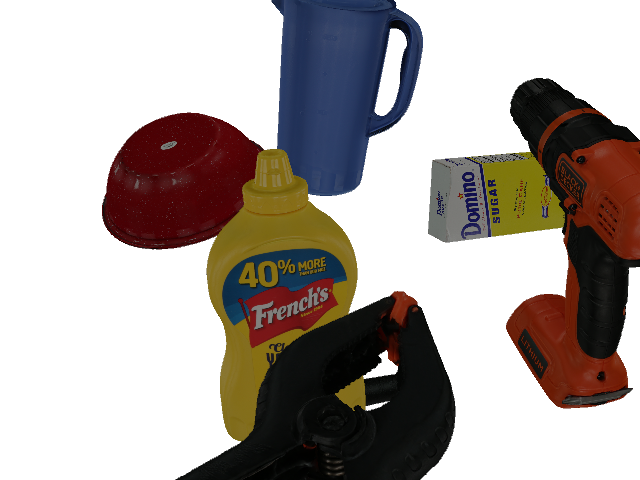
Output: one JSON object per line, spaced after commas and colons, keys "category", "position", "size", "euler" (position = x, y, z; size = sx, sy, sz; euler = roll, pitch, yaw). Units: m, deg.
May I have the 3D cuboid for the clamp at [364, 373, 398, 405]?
{"category": "clamp", "position": [0.003, 0.161, 1.085], "size": [0.165, 0.036, 0.209], "euler": [15, 30, 21]}

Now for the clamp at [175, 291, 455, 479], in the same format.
{"category": "clamp", "position": [0.011, 0.087, 0.404], "size": [0.120, 0.039, 0.171], "euler": [27, 50, 20]}

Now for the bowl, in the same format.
{"category": "bowl", "position": [-0.126, -0.065, 0.947], "size": [0.162, 0.055, 0.162], "euler": [-10, 40, 8]}

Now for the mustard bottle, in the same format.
{"category": "mustard bottle", "position": [-0.023, 0.035, 0.687], "size": [0.096, 0.192, 0.058], "euler": [-6, 22, -6]}

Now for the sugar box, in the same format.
{"category": "sugar box", "position": [0.214, -0.054, 1.258], "size": [0.176, 0.093, 0.048], "euler": [-9, 21, -26]}

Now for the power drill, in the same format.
{"category": "power drill", "position": [0.167, 0.003, 0.714], "size": [0.057, 0.188, 0.184], "euler": [-8, 35, -11]}

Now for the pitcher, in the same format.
{"category": "pitcher", "position": [0.020, -0.179, 1.288], "size": [0.144, 0.243, 0.149], "euler": [-7, 28, -26]}
